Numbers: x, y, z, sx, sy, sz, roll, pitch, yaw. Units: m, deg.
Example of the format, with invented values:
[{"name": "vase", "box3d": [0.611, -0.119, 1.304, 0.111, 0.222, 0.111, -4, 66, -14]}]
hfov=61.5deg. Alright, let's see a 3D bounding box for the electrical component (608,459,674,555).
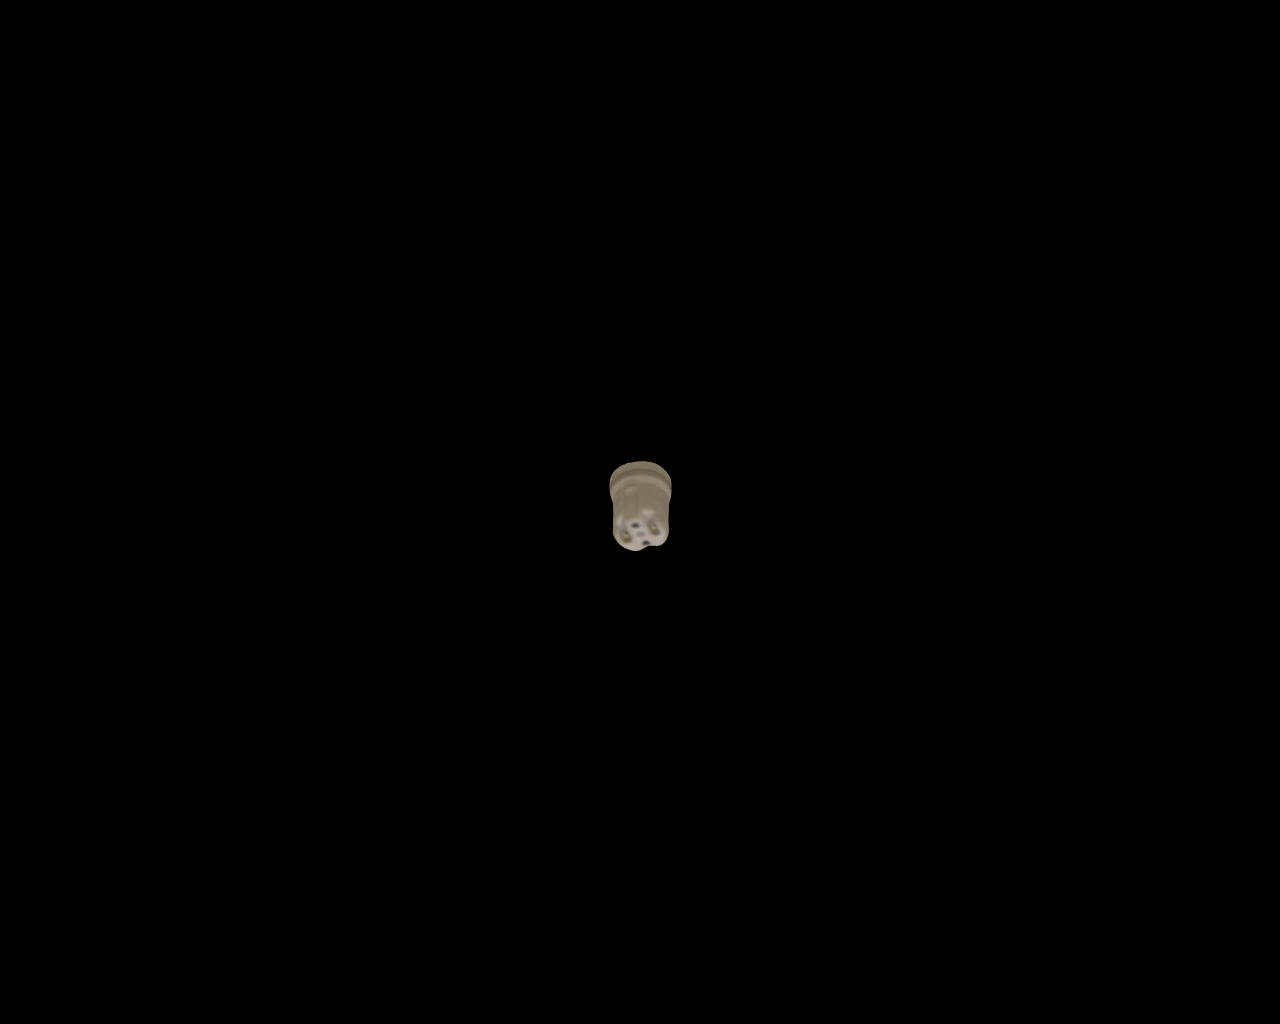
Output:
[{"name": "electrical component", "box3d": [0.001, -0.003, 0.650, 0.040, 0.046, 0.040, 0, -42, 0]}]
